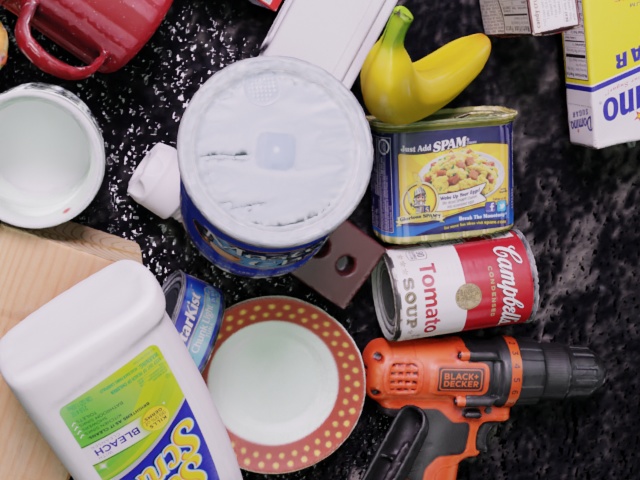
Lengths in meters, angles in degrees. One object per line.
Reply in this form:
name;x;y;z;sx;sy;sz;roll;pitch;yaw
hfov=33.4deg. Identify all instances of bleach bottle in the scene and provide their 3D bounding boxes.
bleach bottle;-0.091;0.137;0.656;0.102;0.068;0.250;-33;123;-10

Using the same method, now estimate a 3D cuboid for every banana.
banana;0.066;-0.103;0.670;0.037;0.197;0.070;47;110;9

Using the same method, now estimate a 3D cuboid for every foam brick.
foam brick;-0.005;0.001;0.729;0.078;0.051;0.053;35;91;-16

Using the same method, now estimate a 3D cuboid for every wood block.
wood block;-0.190;0.092;0.687;0.090;0.090;0.206;19;96;-15

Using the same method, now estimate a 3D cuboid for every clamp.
clamp;-0.002;0.221;0.709;0.164;0.036;0.210;-9;114;-39

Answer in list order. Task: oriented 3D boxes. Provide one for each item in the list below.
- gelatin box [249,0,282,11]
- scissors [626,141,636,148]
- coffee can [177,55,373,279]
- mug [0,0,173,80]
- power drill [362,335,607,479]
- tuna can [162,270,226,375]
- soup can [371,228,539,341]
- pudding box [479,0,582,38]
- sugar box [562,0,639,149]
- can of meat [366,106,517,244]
gelatin box;-0.048;-0.199;0.675;0.089;0.030;0.073;24;95;-43
scissors;0.212;-0.174;0.762;0.096;0.016;0.201;-36;106;-4
coffee can;-0.031;-0.036;0.620;0.102;0.140;0.103;1;81;-7
mug;-0.142;-0.146;0.640;0.081;0.093;0.117;35;50;-29
power drill;0.115;0.161;0.786;0.184;0.057;0.188;3;97;-9
tuna can;-0.096;0.065;0.704;0.033;0.086;0.086;25;94;-18
soup can;0.093;0.032;0.749;0.102;0.068;0.068;-7;102;-10
pudding box;0.131;-0.191;0.702;0.039;0.090;0.113;-15;103;-9
sugar box;0.214;-0.157;0.732;0.093;0.048;0.176;-13;103;-12
can of meat;0.084;-0.046;0.738;0.102;0.057;0.084;-6;104;-12
